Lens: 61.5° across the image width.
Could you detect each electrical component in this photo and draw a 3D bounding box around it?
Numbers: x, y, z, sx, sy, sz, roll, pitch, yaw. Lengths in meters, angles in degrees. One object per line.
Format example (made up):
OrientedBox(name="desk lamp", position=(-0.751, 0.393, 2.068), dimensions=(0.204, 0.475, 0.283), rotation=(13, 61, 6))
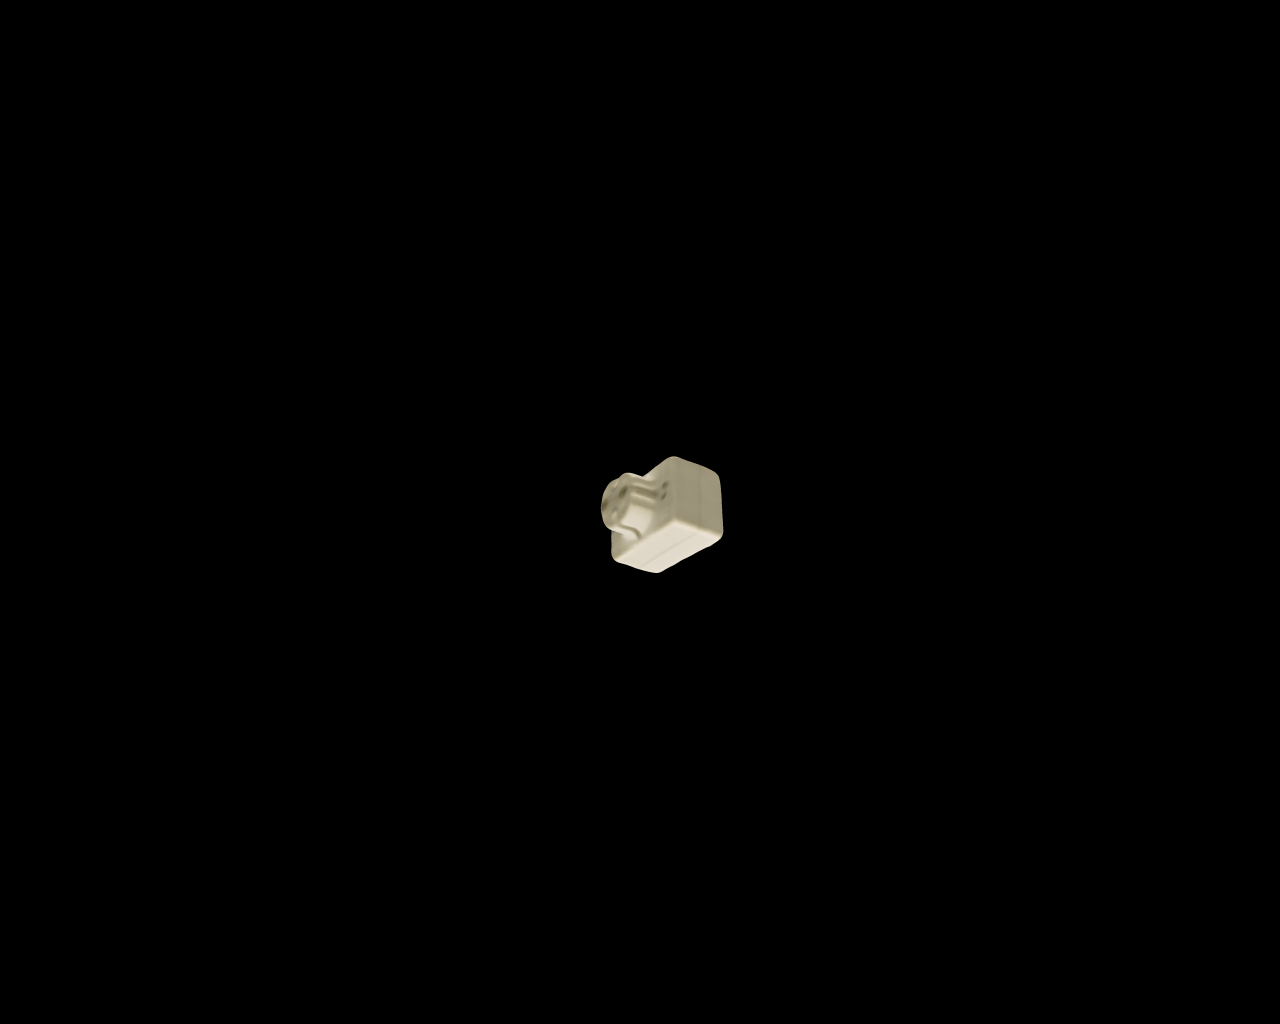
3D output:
OrientedBox(name="electrical component", position=(0.001, -0.003, 0.650), dimensions=(0.077, 0.047, 0.065), rotation=(19, -34, -31))
